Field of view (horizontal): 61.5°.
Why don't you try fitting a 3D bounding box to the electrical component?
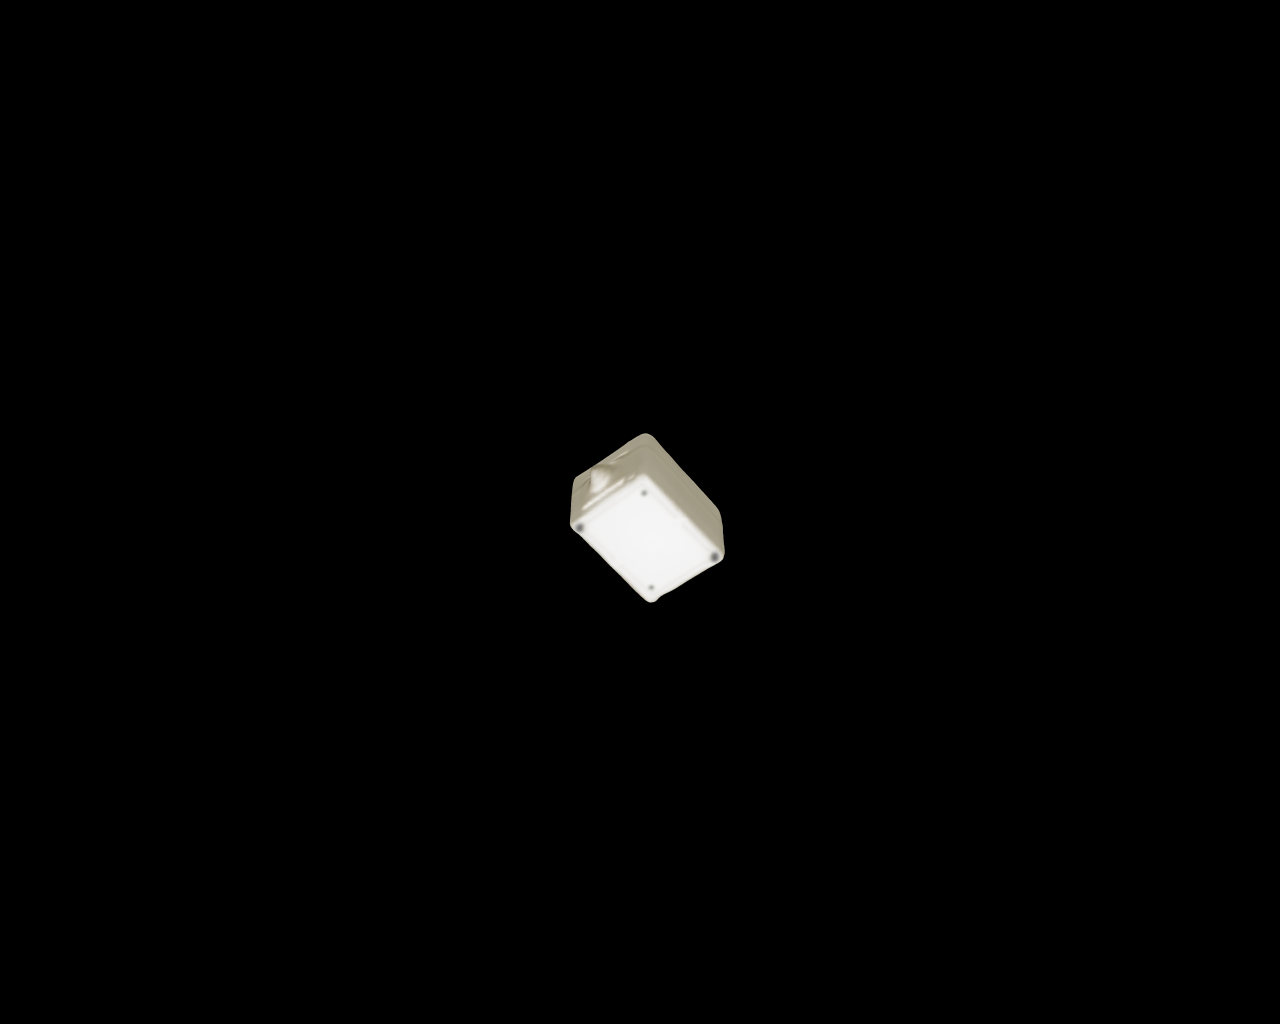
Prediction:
[{"bbox_3d":[0.001,-0.003,0.650,0.061,0.096,0.061,-33,28,20],"label":"electrical component"}]
